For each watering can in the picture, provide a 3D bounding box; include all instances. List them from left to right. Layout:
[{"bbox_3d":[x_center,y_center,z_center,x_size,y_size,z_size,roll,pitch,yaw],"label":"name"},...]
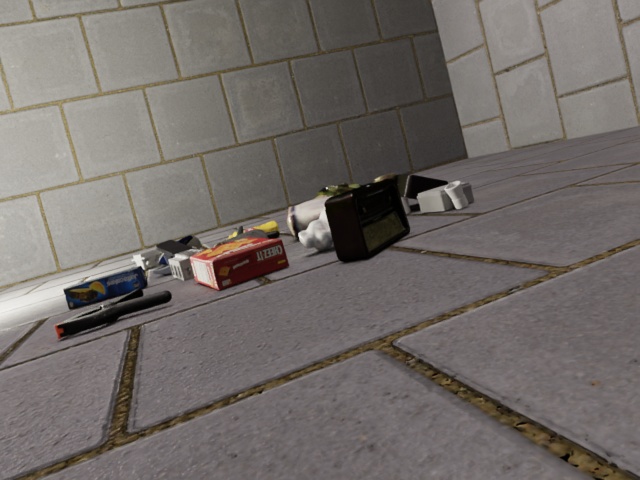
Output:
[{"bbox_3d":[0.005,-0.078,1.549,0.224,0.104,0.347,-14,-2,2],"label":"watering can"}]

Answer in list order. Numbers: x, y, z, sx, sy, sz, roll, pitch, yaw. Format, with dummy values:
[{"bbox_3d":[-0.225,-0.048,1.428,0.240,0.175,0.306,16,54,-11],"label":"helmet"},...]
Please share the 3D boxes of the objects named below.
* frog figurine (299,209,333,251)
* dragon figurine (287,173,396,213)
[{"bbox_3d":[0.026,-0.038,1.222,0.159,0.120,0.140,-4,23,-10],"label":"frog figurine"},{"bbox_3d":[0.055,-0.149,1.705,0.409,0.124,0.240,-13,-14,11],"label":"dragon figurine"}]
